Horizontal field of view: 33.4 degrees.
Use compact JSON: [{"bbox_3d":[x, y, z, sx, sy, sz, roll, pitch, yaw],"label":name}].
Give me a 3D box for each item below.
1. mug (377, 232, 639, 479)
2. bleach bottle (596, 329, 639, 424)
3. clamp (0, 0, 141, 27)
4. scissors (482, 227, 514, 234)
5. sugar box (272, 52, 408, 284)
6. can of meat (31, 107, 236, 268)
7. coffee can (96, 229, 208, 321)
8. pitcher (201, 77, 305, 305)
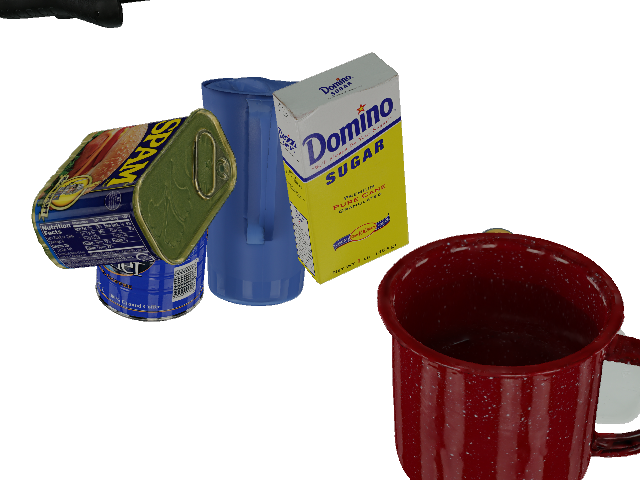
[{"bbox_3d":[0.082,0.056,0.425,0.117,0.081,0.093,7,34,16],"label":"mug"},{"bbox_3d":[0.193,0.062,0.913,0.102,0.068,0.251,6,21,-5],"label":"bleach bottle"},{"bbox_3d":[-0.181,-0.190,0.810,0.172,0.039,0.120,13,24,30],"label":"clamp"},{"bbox_3d":[0.154,0.027,1.095,0.201,0.016,0.096,-7,41,-28],"label":"scissors"},{"bbox_3d":[0.020,-0.054,0.861,0.093,0.176,0.048,-25,47,-17],"label":"sugar box"},{"bbox_3d":[-0.110,-0.029,0.631,0.084,0.057,0.102,-6,35,29],"label":"can of meat"},{"bbox_3d":[-0.152,-0.012,0.972,0.102,0.140,0.103,6,35,-4],"label":"coffee can"},{"bbox_3d":[-0.067,-0.053,1.165,0.145,0.243,0.148,16,20,40],"label":"pitcher"}]
